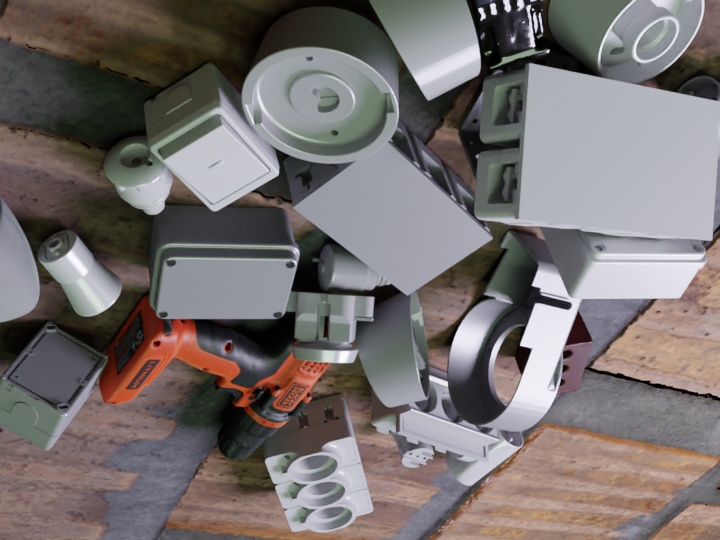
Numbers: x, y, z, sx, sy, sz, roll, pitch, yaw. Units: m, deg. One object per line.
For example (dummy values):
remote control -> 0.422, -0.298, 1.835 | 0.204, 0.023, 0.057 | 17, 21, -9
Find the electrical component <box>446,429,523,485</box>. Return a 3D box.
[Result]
electrical component -> 0.121, 0.188, 1.150 | 0.079, 0.044, 0.077 | 24, 125, -35

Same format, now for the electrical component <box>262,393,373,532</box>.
electrical component -> -0.043, 0.204, 1.106 | 0.089, 0.061, 0.150 | -14, 138, -2

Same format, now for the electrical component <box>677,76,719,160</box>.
electrical component -> 0.304, -0.131, 0.867 | 0.077, 0.044, 0.079 | 28, 122, -38

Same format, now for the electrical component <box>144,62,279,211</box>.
electrical component -> -0.103, -0.088, 0.778 | 0.062, 0.061, 0.096 | -29, 136, 14

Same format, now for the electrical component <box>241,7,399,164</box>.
electrical component -> -0.024, -0.133, 0.748 | 0.108, 0.060, 0.108 | 6, 143, 4

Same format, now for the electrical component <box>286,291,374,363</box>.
electrical component -> -0.029, 0.048, 0.916 | 0.078, 0.057, 0.058 | 4, 180, 5

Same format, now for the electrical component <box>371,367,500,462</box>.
electrical component -> 0.073, 0.142, 1.068 | 0.121, 0.078, 0.063 | 24, 144, -35

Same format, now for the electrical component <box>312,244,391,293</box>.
electrical component -> 0.000, 0.000, 0.918 | 0.078, 0.040, 0.040 | 4, 134, -20

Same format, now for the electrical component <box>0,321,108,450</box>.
electrical component -> -0.261, 0.096, 0.907 | 0.062, 0.096, 0.061 | 31, 125, -4

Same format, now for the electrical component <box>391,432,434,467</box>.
electrical component -> 0.055, 0.176, 1.117 | 0.040, 0.046, 0.040 | -9, 137, -8

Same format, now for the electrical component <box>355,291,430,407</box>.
electrical component -> 0.036, 0.072, 0.966 | 0.064, 0.099, 0.099 | -21, 138, 14

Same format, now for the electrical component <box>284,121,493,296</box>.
electrical component -> 0.022, -0.057, 0.848 | 0.089, 0.061, 0.150 | -35, 135, 20

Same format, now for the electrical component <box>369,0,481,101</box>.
electrical component -> 0.039, -0.163, 0.716 | 0.064, 0.099, 0.099 | -22, 138, -3

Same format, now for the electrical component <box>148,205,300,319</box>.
electrical component -> -0.111, -0.004, 0.867 | 0.113, 0.057, 0.078 | 1, 135, -18

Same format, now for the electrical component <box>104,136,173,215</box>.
electrical component -> -0.160, -0.066, 0.799 | 0.048, 0.048, 0.062 | -13, 147, -4

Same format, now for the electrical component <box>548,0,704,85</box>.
electrical component -> 0.196, -0.185, 0.782 | 0.099, 0.064, 0.099 | -20, 143, -16

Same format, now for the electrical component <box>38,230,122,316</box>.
electrical component -> -0.224, 0.000, 0.851 | 0.044, 0.044, 0.065 | -23, 133, 7

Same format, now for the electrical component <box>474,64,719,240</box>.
electrical component -> 0.175, -0.082, 0.794 | 0.186, 0.060, 0.105 | 4, 90, -30

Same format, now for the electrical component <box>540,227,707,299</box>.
electrical component -> 0.215, -0.032, 0.899 | 0.109, 0.108, 0.056 | 0, 138, -17
